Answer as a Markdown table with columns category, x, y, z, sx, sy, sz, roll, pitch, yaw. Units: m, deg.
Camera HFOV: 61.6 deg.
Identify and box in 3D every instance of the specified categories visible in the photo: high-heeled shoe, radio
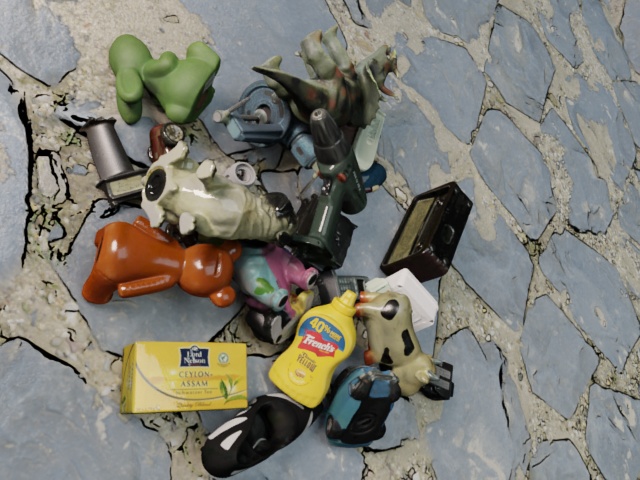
| category | x | y | z | sx | sy | sz | roll | pitch | yaw |
| --- | --- | --- | --- | --- | --- | --- | --- | --- | --- |
| high-heeled shoe | -0.066 | 0.277 | 0.793 | 0.249 | 0.145 | 0.086 | -13 | 82 | -37 |
| radio | 0.227 | -0.014 | 1.122 | 0.073 | 0.131 | 0.229 | 42 | 54 | -18 |

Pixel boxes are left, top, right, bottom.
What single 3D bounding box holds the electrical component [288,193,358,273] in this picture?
| category | x | y | z | sx | sy | sz | roll | pitch | yaw |
| --- | --- | --- | --- | --- | --- | --- | --- | --- | --- |
| electrical component | -0.002 | -0.003 | 1.000 | 0.115 | 0.058 | 0.134 | 36 | 55 | -18 |

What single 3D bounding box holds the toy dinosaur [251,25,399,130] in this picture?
| category | x | y | z | sx | sy | sz | roll | pitch | yaw |
| --- | --- | --- | --- | --- | --- | --- | --- | --- | --- |
| toy dinosaur | 0.015 | -0.260 | 0.946 | 0.192 | 0.131 | 0.405 | 55 | 38 | -11 |

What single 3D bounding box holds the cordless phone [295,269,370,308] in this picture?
| category | x | y | z | sx | sy | sz | roll | pitch | yaw |
| --- | --- | --- | --- | --- | --- | --- | --- | --- | --- |
| cordless phone | 0.050 | 0.129 | 0.984 | 0.184 | 0.089 | 0.146 | 5 | 69 | -55 |

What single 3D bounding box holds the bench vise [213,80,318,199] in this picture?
| category | x | y | z | sx | sy | sz | roll | pitch | yaw |
| --- | --- | --- | --- | --- | --- | --- | --- | --- | --- |
| bench vise | -0.087 | -0.195 | 0.955 | 0.240 | 0.129 | 0.223 | -14 | 74 | -56 |

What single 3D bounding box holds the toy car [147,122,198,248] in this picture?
| category | x | y | z | sx | sy | sz | roll | pitch | yaw |
| --- | --- | --- | --- | --- | --- | --- | --- | --- | --- |
| toy car | -0.232 | -0.085 | 0.843 | 0.053 | 0.089 | 0.202 | -7 | 79 | -38 |

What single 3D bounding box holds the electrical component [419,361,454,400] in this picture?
| category | x | y | z | sx | sy | sz | roll | pitch | yaw |
| --- | --- | --- | --- | --- | --- | --- | --- | --- | --- |
| electrical component | 0.237 | 0.283 | 1.075 | 0.119 | 0.048 | 0.075 | 31 | 59 | -22 |

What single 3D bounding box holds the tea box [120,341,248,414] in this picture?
| category | x | y | z | sx | sy | sz | roll | pitch | yaw |
| --- | --- | --- | --- | --- | --- | --- | --- | --- | --- |
| tea box | -0.194 | 0.199 | 0.778 | 0.169 | 0.068 | 0.098 | 7 | 70 | -33 |

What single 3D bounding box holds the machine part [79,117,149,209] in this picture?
| category | x | y | z | sx | sy | sz | roll | pitch | yaw |
| --- | --- | --- | --- | --- | --- | --- | --- | --- | --- |
| machine part | -0.317 | -0.122 | 0.829 | 0.084 | 0.039 | 0.138 | -27 | 92 | -31 |

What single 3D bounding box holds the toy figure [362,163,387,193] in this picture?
| category | x | y | z | sx | sy | sz | roll | pitch | yaw |
| --- | --- | --- | --- | --- | --- | --- | --- | --- | --- |
| toy figure | 0.073 | -0.112 | 1.094 | 0.154 | 0.064 | 0.057 | -29 | 129 | -35 |

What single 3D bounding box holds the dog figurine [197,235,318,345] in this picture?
| category | x | y | z | sx | sy | sz | roll | pitch | yaw |
| --- | --- | --- | --- | --- | --- | --- | --- | --- | --- |
| dog figurine | -0.115 | 0.046 | 0.879 | 0.219 | 0.191 | 0.108 | 38 | 50 | 24 |

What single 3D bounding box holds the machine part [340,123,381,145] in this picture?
| category | x | y | z | sx | sy | sz | roll | pitch | yaw |
| --- | --- | --- | --- | --- | --- | --- | --- | --- | --- |
| machine part | 0.049 | -0.257 | 1.131 | 0.179 | 0.056 | 0.179 | 13 | 66 | -31 |

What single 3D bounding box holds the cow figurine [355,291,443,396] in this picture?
| category | x | y | z | sx | sy | sz | roll | pitch | yaw |
| --- | --- | --- | --- | --- | --- | --- | --- | --- | --- |
| cow figurine | 0.140 | 0.183 | 0.943 | 0.085 | 0.127 | 0.194 | -43 | 122 | -65 |

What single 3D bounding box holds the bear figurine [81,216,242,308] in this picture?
| category | x | y | z | sx | sy | sz | roll | pitch | yaw |
| --- | --- | --- | --- | --- | --- | --- | --- | --- | --- |
| bear figurine | -0.221 | 0.038 | 0.773 | 0.196 | 0.132 | 0.120 | 14 | 65 | -30 |

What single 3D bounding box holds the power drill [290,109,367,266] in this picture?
| category | x | y | z | sx | sy | sz | roll | pitch | yaw |
| --- | --- | --- | --- | --- | --- | --- | --- | --- | --- |
| power drill | 0.005 | -0.073 | 0.899 | 0.231 | 0.086 | 0.207 | 52 | 47 | -56 |

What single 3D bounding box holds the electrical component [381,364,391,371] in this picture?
| category | x | y | z | sx | sy | sz | roll | pitch | yaw |
| --- | --- | --- | --- | --- | --- | --- | --- | --- | --- |
| electrical component | 0.153 | 0.237 | 1.031 | 0.102 | 0.045 | 0.078 | -39 | 96 | -38 |

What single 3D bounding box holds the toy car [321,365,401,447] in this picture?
| category | x | y | z | sx | sy | sz | roll | pitch | yaw |
| --- | --- | --- | --- | --- | --- | --- | --- | --- | --- |
| toy car | 0.062 | 0.268 | 0.912 | 0.109 | 0.161 | 0.103 | 9 | 25 | -25 |

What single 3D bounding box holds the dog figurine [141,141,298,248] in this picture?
| category | x | y | z | sx | sy | sz | roll | pitch | yaw |
| --- | --- | --- | --- | --- | --- | --- | --- | --- | --- |
| dog figurine | -0.143 | -0.050 | 0.782 | 0.190 | 0.173 | 0.121 | 19 | 101 | -52 |

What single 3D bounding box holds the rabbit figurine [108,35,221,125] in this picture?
| category | x | y | z | sx | sy | sz | roll | pitch | yaw |
| --- | --- | --- | --- | --- | --- | --- | --- | --- | --- |
| rabbit figurine | -0.273 | -0.260 | 0.883 | 0.170 | 0.121 | 0.159 | 28 | 64 | -4 |
